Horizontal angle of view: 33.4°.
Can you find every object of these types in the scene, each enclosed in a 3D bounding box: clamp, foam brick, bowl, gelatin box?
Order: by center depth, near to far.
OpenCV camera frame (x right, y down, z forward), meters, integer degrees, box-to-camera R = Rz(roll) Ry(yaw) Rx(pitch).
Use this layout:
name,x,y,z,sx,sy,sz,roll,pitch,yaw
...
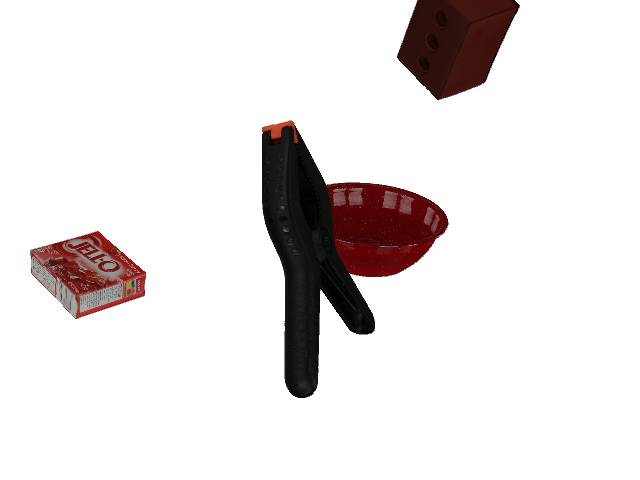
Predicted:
name,x,y,z,sx,sy,sz,roll,pitch,yaw
foam brick,0.099,-0.152,0.779,0.051,0.053,0.078,-26,-28,-30
clamp,-0.006,0.007,0.870,0.036,0.210,0.164,-10,3,22
gelatin box,-0.215,0.029,0.986,0.073,0.030,0.089,-18,40,-36
bowl,0.050,-0.006,1.119,0.162,0.055,0.162,5,26,-2
